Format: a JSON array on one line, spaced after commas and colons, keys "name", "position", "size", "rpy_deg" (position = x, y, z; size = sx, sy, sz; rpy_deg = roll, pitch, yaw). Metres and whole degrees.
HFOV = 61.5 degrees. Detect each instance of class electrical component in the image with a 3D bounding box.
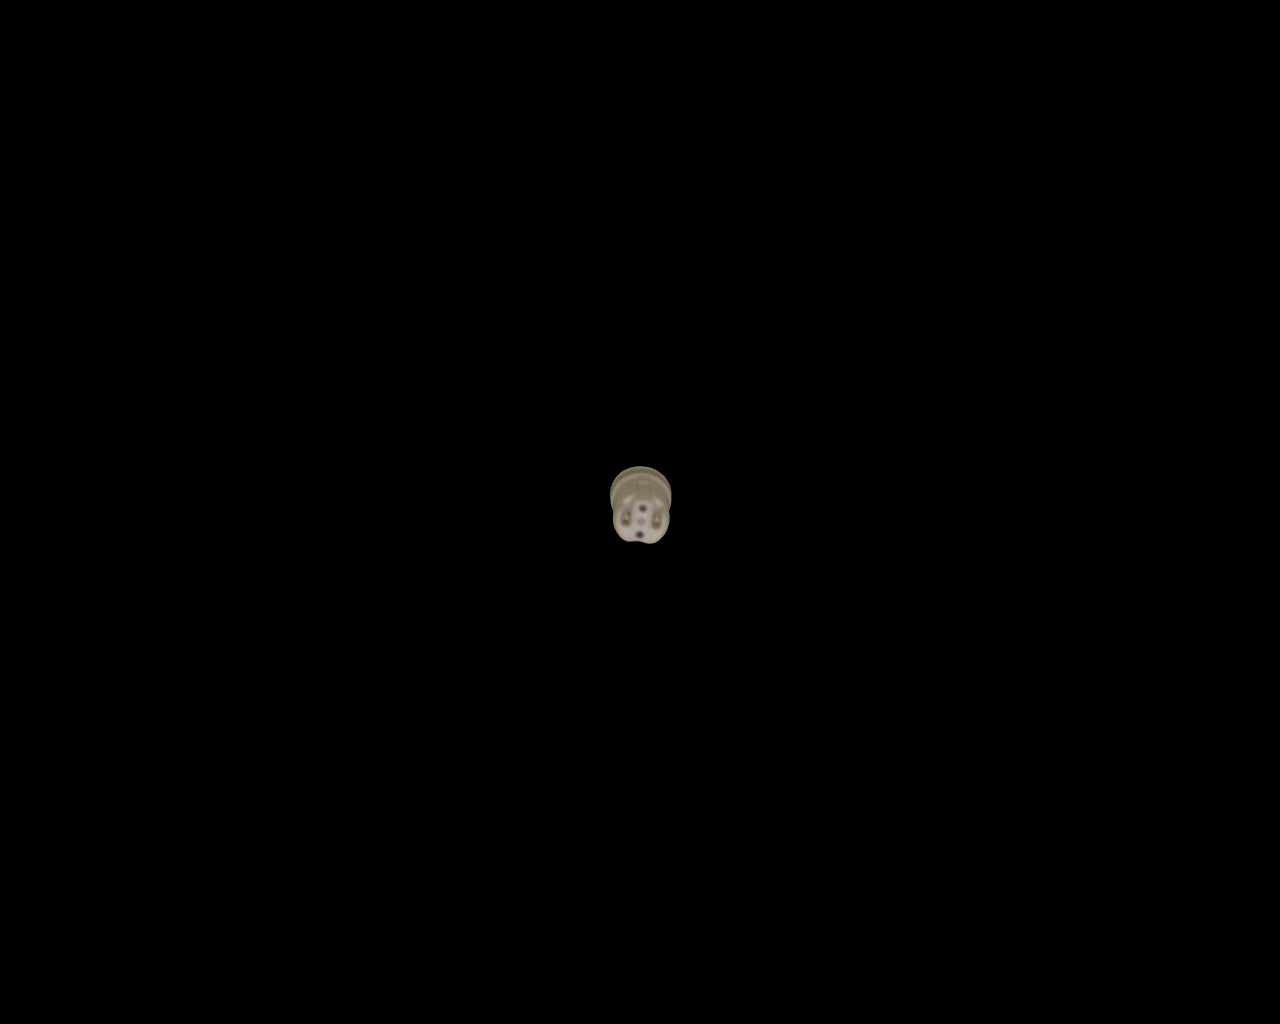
[{"name": "electrical component", "position": [0.001, -0.003, 0.650], "size": [0.040, 0.040, 0.046], "rpy_deg": [0, 24, 0]}]
